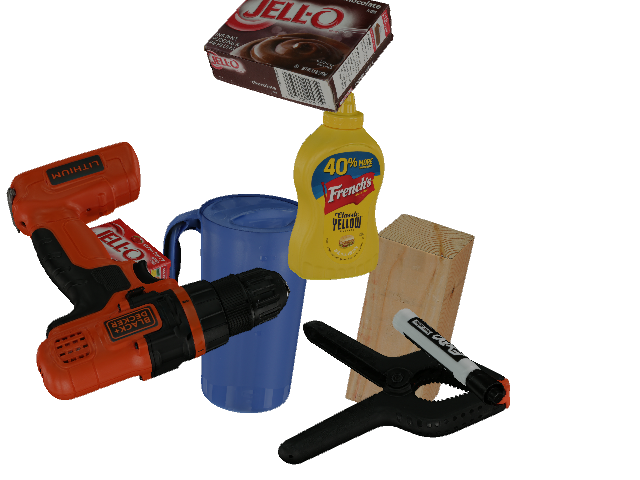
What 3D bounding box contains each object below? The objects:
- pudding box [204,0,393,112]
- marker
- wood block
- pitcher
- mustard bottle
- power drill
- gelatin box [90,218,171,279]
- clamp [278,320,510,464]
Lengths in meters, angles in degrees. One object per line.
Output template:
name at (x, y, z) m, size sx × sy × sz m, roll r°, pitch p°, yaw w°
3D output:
pudding box at (-0.015, -0.148, 0.795) m, size 0.114 × 0.090 × 0.039 m, roll 21°, pitch -31°, yaw 25°
marker at (0.093, 0.085, 0.782) m, size 0.020 × 0.020 × 0.121 m, roll 0°, pitch 24°, yaw -32°
wood block at (0.101, 0.088, 1.211) m, size 0.090 × 0.206 × 0.090 m, roll 18°, pitch 24°, yaw 19°
pitcher at (-0.091, 0.073, 1.249) m, size 0.149 × 0.243 × 0.144 m, roll 21°, pitch 25°, yaw 35°
mustard bottle at (0.019, -0.058, 1.097) m, size 0.096 × 0.192 × 0.058 m, roll -5°, pitch 21°, yaw -24°
power drill at (-0.137, 0.013, 0.786) m, size 0.184 × 0.188 × 0.057 m, roll -19°, pitch -35°, yaw -20°
gelatin box at (-0.192, 0.019, 0.980) m, size 0.073 × 0.030 × 0.089 m, roll -20°, pitch 42°, yaw -36°
clamp at (0.065, 0.145, 0.977) m, size 0.210 × 0.036 × 0.164 m, roll 5°, pitch 44°, yaw 16°
